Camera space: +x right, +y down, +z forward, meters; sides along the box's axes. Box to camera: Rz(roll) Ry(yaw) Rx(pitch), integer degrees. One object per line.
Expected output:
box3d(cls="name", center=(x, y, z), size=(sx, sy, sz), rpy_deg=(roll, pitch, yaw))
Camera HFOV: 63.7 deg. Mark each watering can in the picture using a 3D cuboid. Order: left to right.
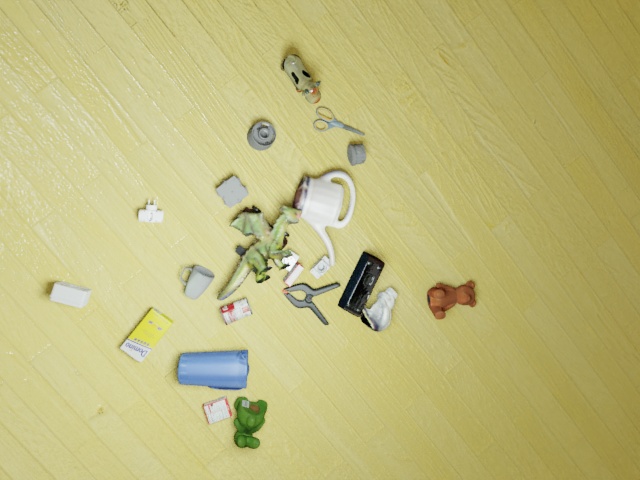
box3d(cls="watering can", center=(0.006, -0.094, 1.868), size=(0.224, 0.103, 0.349), rpy_deg=(15, 84, -8))

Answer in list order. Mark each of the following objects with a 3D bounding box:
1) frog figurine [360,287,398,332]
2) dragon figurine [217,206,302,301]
box3d(cls="frog figurine", center=(0.236, 0.261, 1.919), size=(0.160, 0.124, 0.134), rpy_deg=(-30, 130, -15))
box3d(cls="dragon figurine", center=(-0.232, 0.018, 1.809), size=(0.409, 0.121, 0.245), rpy_deg=(-29, 75, 4))
